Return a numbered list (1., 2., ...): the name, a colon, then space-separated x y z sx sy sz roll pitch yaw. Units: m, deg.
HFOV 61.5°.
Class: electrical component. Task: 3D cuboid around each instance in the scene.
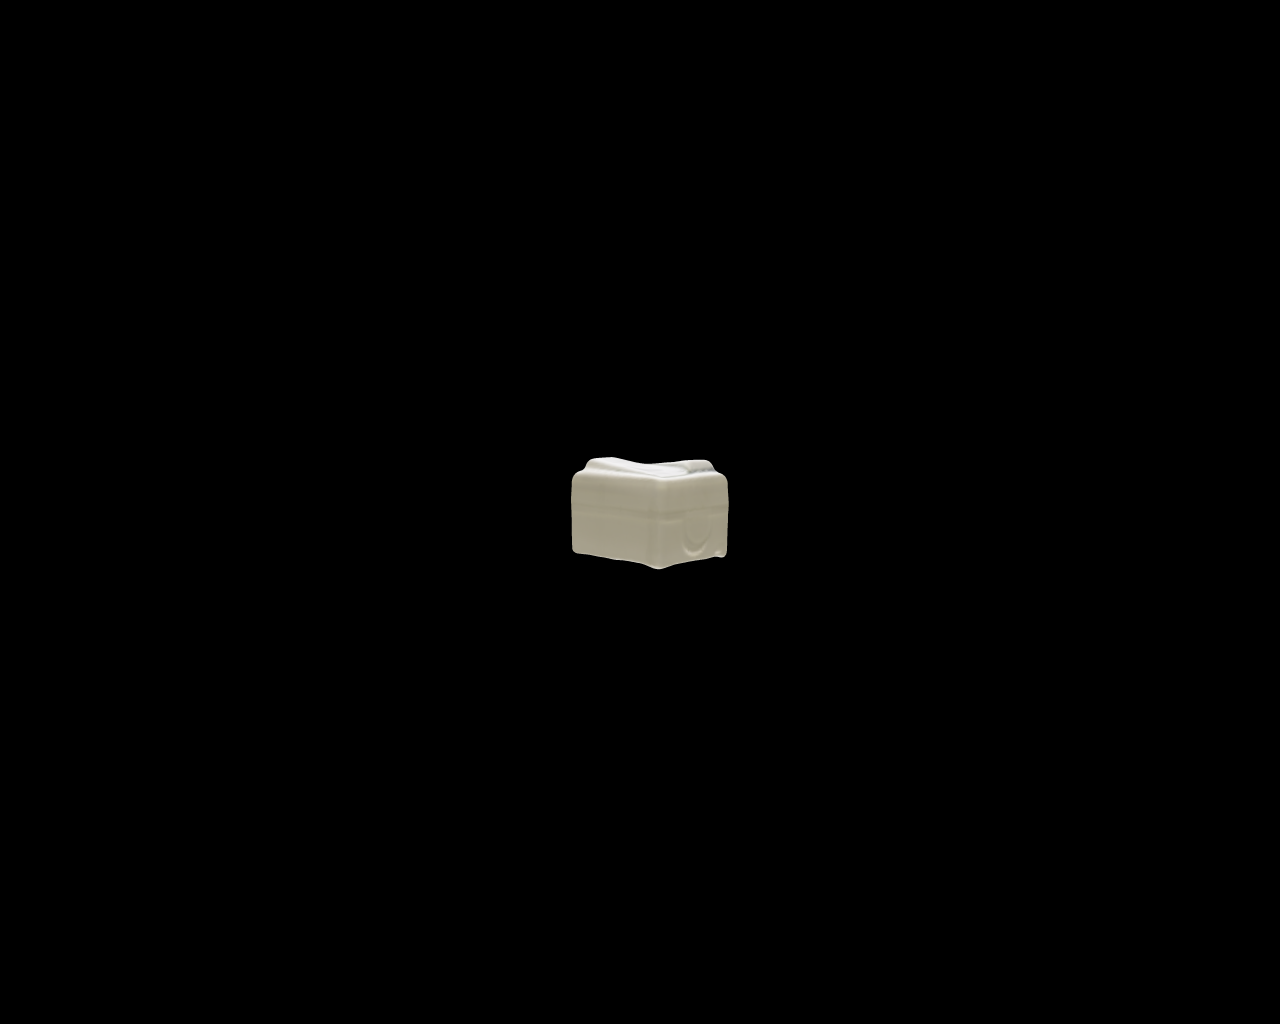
1. electrical component: 0.001 -0.003 0.650 0.062 0.061 0.096 -6 9 -43
